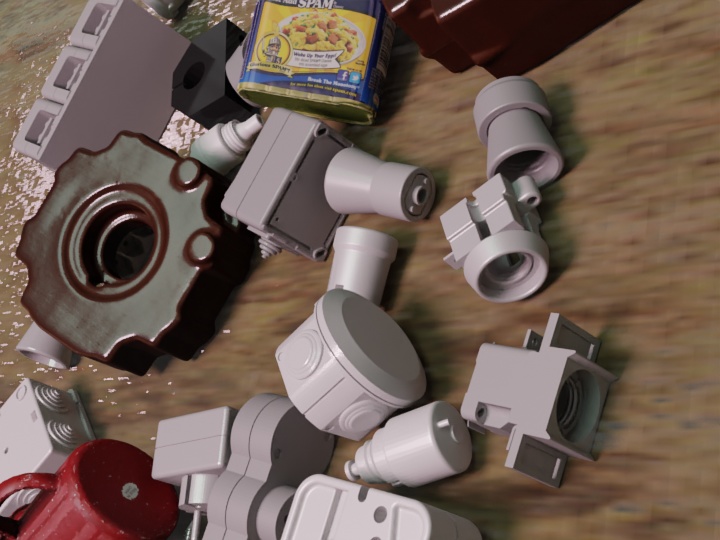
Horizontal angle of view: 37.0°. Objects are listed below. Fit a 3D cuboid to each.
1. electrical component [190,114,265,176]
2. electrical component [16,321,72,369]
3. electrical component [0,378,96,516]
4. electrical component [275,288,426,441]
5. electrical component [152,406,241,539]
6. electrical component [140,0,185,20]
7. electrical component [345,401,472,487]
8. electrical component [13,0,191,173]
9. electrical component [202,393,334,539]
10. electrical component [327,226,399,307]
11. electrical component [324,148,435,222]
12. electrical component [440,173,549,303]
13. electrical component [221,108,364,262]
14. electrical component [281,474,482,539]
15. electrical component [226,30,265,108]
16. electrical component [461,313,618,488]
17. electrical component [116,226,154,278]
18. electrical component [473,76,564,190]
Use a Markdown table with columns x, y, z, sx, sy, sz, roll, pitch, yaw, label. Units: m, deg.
| x | y | z | sx | sy | sz | roll | pitch | yaw | label |
| --- | --- | --- | --- | --- | --- | --- | --- | --- | --- |
| -0.098 | -0.097 | 0.818 | 0.061 | 0.035 | 0.035 | -33 | 49 | 23 | electrical component |
| -0.245 | 0.042 | 0.872 | 0.044 | 0.044 | 0.065 | 0 | 64 | 42 | electrical component |
| -0.249 | 0.142 | 0.814 | 0.099 | 0.048 | 0.099 | -49 | 44 | 11 | electrical component |
| -0.005 | 0.054 | 0.619 | 0.051 | 0.080 | 0.080 | -43 | 45 | 23 | electrical component |
| -0.094 | 0.133 | 0.680 | 0.066 | 0.047 | 0.076 | -17 | 58 | 37 | electrical component |
| -0.170 | -0.260 | 0.965 | 0.062 | 0.048 | 0.048 | -50 | 44 | 0 | electrical component |
| 0.025 | 0.100 | 0.594 | 0.078 | 0.040 | 0.040 | -25 | 53 | 31 | electrical component |
| -0.213 | -0.145 | 0.907 | 0.062 | 0.089 | 0.150 | 22 | 84 | 46 | electrical component |
| -0.047 | 0.143 | 0.628 | 0.074 | 0.052 | 0.138 | 5 | 72 | 44 | electrical component |
| 0.000 | 0.000 | 0.673 | 0.040 | 0.040 | 0.046 | 3 | 76 | 43 | electrical component |
| 0.015 | -0.052 | 0.686 | 0.065 | 0.044 | 0.044 | 15 | 79 | 41 | electrical component |
| 0.078 | -0.015 | 0.606 | 0.066 | 0.048 | 0.055 | -37 | 40 | 22 | electrical component |
| -0.047 | -0.053 | 0.727 | 0.061 | 0.062 | 0.096 | 26 | 87 | 46 | electrical component |
| 0.013 | 0.146 | 0.566 | 0.095 | 0.059 | 0.053 | 5 | 72 | 43 | electrical component |
| -0.056 | -0.147 | 0.799 | 0.077 | 0.044 | 0.079 | -32 | 50 | 26 | electrical component |
| 0.090 | 0.066 | 0.554 | 0.064 | 0.042 | 0.081 | 5 | 71 | 47 | electrical component |
| -0.208 | -0.031 | 0.872 | 0.077 | 0.047 | 0.065 | 23 | 84 | 47 | electrical component |
| 0.092 | -0.079 | 0.628 | 0.045 | 0.045 | 0.055 | -29 | 51 | 28 | electrical component |
